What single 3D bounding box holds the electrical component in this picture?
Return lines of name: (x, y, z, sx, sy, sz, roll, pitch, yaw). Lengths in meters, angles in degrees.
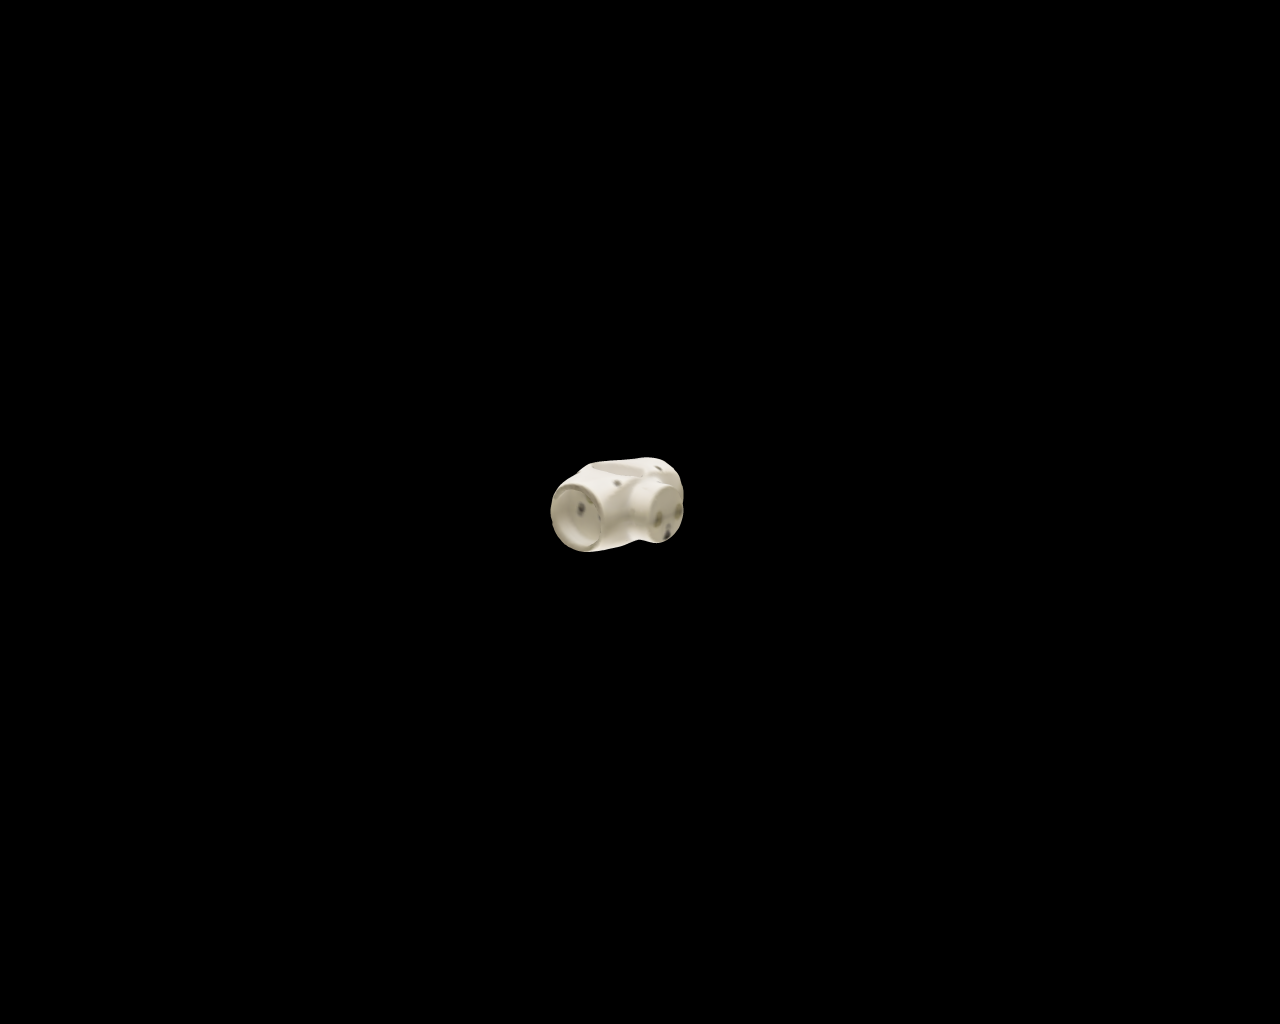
electrical component: (0.001, -0.003, 0.650, 0.079, 0.043, 0.077, 14, 22, 38)
